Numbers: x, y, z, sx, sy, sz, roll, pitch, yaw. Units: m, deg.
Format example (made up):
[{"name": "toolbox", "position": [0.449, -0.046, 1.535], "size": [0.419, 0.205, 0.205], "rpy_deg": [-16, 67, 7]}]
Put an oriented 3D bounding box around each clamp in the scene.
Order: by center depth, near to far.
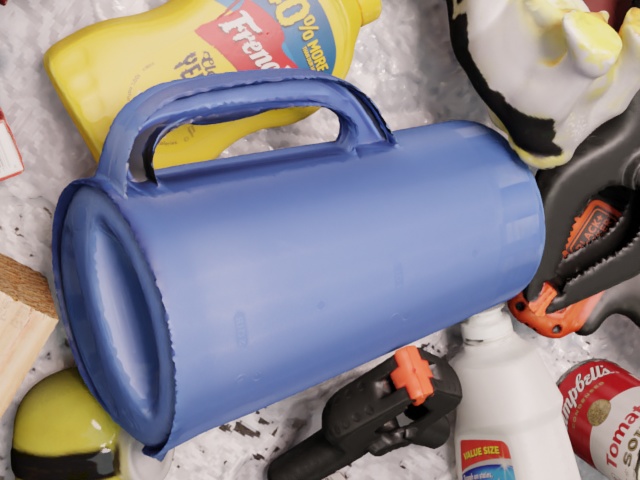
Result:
[{"name": "clamp", "position": [0.190, -0.040, 0.598], "size": [0.164, 0.036, 0.210], "rpy_deg": [26, 106, -21]}, {"name": "clamp", "position": [0.044, 0.101, 0.610], "size": [0.120, 0.172, 0.039], "rpy_deg": [-17, 71, -26]}]

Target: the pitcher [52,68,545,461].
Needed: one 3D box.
[{"name": "pitcher", "position": [-0.004, 0.001, 0.545], "size": [0.242, 0.149, 0.145], "rpy_deg": [-16, 74, -32]}]

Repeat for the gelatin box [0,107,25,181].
[{"name": "gelatin box", "position": [-0.193, -0.037, 0.519], "size": [0.089, 0.073, 0.030], "rpy_deg": [-21, 108, -13]}]

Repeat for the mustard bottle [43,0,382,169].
[{"name": "mustard bottle", "position": [-0.040, -0.101, 0.565], "size": [0.191, 0.058, 0.096], "rpy_deg": [-31, 113, -10]}]

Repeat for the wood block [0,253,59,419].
[{"name": "wood block", "position": [-0.223, 0.096, 0.532], "size": [0.090, 0.091, 0.206], "rpy_deg": [30, 92, -22]}]

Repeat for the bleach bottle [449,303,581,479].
[{"name": "bleach bottle", "position": [0.124, 0.159, 0.678], "size": [0.068, 0.103, 0.251], "rpy_deg": [-20, 103, -24]}]

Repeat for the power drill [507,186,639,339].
[{"name": "power drill", "position": [0.235, 0.014, 0.655], "size": [0.188, 0.057, 0.184], "rpy_deg": [33, 90, 9]}]

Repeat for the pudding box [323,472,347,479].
[{"name": "pudding box", "position": [-0.024, 0.206, 0.659], "size": [0.113, 0.039, 0.090], "rpy_deg": [-16, 109, -13]}]

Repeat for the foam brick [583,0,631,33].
[{"name": "foam brick", "position": [0.142, -0.119, 0.616], "size": [0.053, 0.078, 0.051], "rpy_deg": [0, 102, -20]}]

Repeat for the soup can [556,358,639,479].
[{"name": "soup can", "position": [0.201, 0.125, 0.684], "size": [0.068, 0.102, 0.068], "rpy_deg": [-5, 105, -18]}]

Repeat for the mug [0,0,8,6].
[{"name": "mug", "position": [-0.134, -0.179, 0.496], "size": [0.081, 0.093, 0.117], "rpy_deg": [-26, 114, -17]}]
